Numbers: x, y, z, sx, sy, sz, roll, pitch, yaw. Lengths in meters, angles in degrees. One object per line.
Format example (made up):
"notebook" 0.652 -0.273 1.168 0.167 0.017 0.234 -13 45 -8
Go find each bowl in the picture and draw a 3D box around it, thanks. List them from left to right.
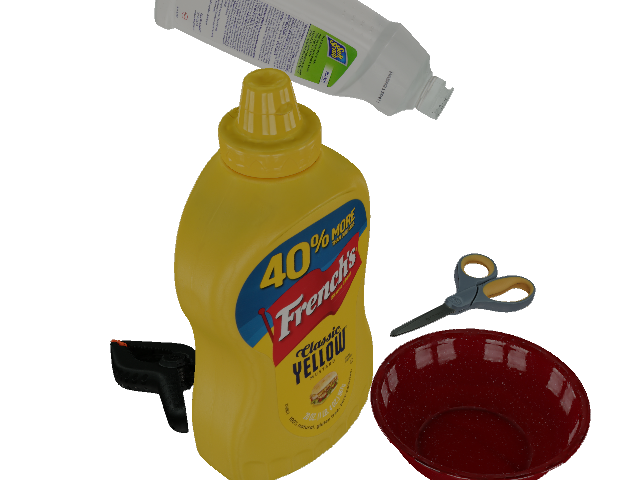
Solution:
"bowl" 0.117 0.137 0.803 0.162 0.055 0.162 0 36 0

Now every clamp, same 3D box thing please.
"clamp" -0.150 0.139 1.085 0.210 0.036 0.164 9 17 33

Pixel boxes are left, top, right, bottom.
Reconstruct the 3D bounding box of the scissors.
"scissors" 0.134 0.054 1.105 0.201 0.016 0.096 -7 40 -30

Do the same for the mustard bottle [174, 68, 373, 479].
"mustard bottle" -0.018 0.014 0.463 0.096 0.192 0.058 -32 46 -33

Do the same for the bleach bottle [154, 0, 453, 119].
"bleach bottle" -0.011 -0.165 0.868 0.251 0.068 0.103 29 -35 6
